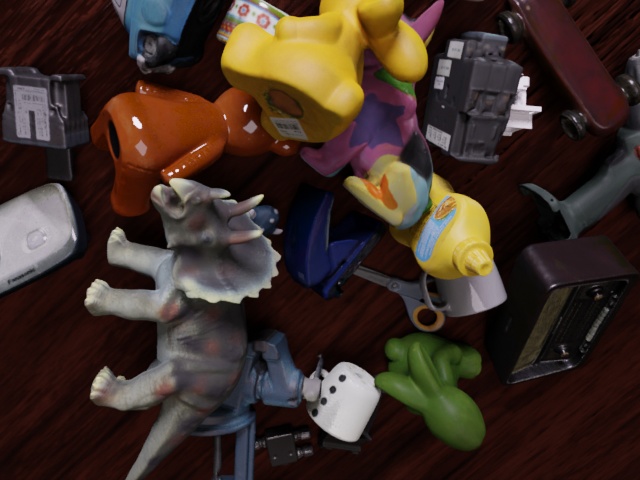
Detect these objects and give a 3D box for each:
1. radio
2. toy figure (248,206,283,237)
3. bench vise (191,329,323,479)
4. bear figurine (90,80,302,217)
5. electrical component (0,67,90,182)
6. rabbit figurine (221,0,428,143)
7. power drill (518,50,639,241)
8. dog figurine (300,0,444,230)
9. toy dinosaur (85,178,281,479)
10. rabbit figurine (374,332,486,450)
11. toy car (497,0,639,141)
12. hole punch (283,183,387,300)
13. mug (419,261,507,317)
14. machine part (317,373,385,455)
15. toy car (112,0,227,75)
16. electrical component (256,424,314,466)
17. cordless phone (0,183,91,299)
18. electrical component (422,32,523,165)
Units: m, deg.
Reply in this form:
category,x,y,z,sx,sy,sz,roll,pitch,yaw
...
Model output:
category,x,y,z,sx,sy,sz,roll,pitch,yaw
radio,0.313,0.099,0.717,0.131,0.073,0.229,-9,138,-8
toy figure,-0.114,0.009,0.652,0.154,0.064,0.058,-44,73,4
bench vise,-0.107,0.237,0.702,0.224,0.129,0.240,3,94,-3
bear figurine,-0.131,-0.113,0.583,0.196,0.132,0.120,-17,80,-35
electrical component,-0.288,-0.118,0.563,0.075,0.048,0.119,12,110,6
rabbit figurine,0.015,-0.186,0.499,0.121,0.163,0.173,49,60,-39
power drill,0.367,-0.094,0.694,0.207,0.086,0.231,-35,115,-3
dog figurine,0.083,-0.144,0.590,0.191,0.108,0.219,36,98,4
toy dinosaur,-0.143,0.110,0.593,0.192,0.131,0.404,3,112,-2
rabbit figurine,0.159,0.194,0.716,0.159,0.170,0.121,38,101,-22
toy car,0.284,-0.209,0.621,0.089,0.053,0.202,-35,90,7
hole punch,-0.001,-0.002,0.632,0.092,0.142,0.116,36,88,-23
mug,0.176,0.041,0.701,0.110,0.081,0.107,-16,89,-13
machine part,0.051,0.260,0.797,0.084,0.039,0.138,20,109,-12
toy car,-0.149,-0.248,0.524,0.103,0.109,0.161,36,115,1
electrical component,-0.058,0.310,0.805,0.094,0.021,0.063,-9,114,-7
cordless phone,-0.352,-0.038,0.577,0.147,0.089,0.184,-26,110,1
electrical component,0.166,-0.161,0.602,0.058,0.115,0.134,3,113,-14
